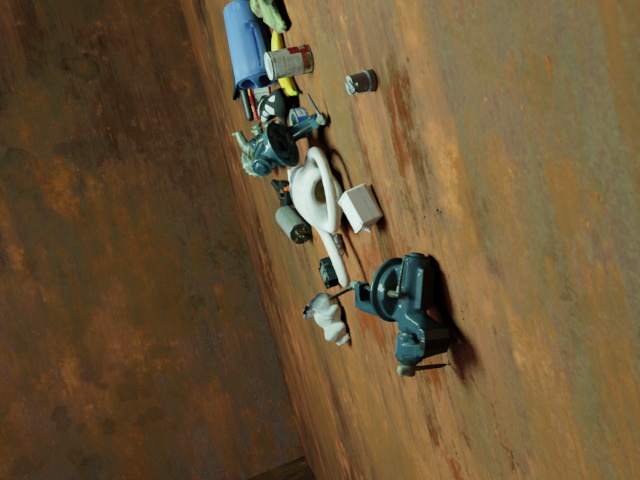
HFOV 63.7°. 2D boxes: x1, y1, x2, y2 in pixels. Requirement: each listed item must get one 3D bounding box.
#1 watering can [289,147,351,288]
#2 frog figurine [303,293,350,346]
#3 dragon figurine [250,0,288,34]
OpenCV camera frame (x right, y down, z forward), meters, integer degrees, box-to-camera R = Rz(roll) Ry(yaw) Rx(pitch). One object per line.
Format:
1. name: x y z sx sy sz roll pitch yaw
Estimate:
1. watering can: 0.004 -0.066 1.303 0.226 0.104 0.344 -147 45 -69
2. frog figurine: 0.035 0.241 1.580 0.160 0.125 0.134 32 143 11
3. dragon figurine: -0.132 -0.642 1.289 0.239 0.122 0.415 61 173 -25
